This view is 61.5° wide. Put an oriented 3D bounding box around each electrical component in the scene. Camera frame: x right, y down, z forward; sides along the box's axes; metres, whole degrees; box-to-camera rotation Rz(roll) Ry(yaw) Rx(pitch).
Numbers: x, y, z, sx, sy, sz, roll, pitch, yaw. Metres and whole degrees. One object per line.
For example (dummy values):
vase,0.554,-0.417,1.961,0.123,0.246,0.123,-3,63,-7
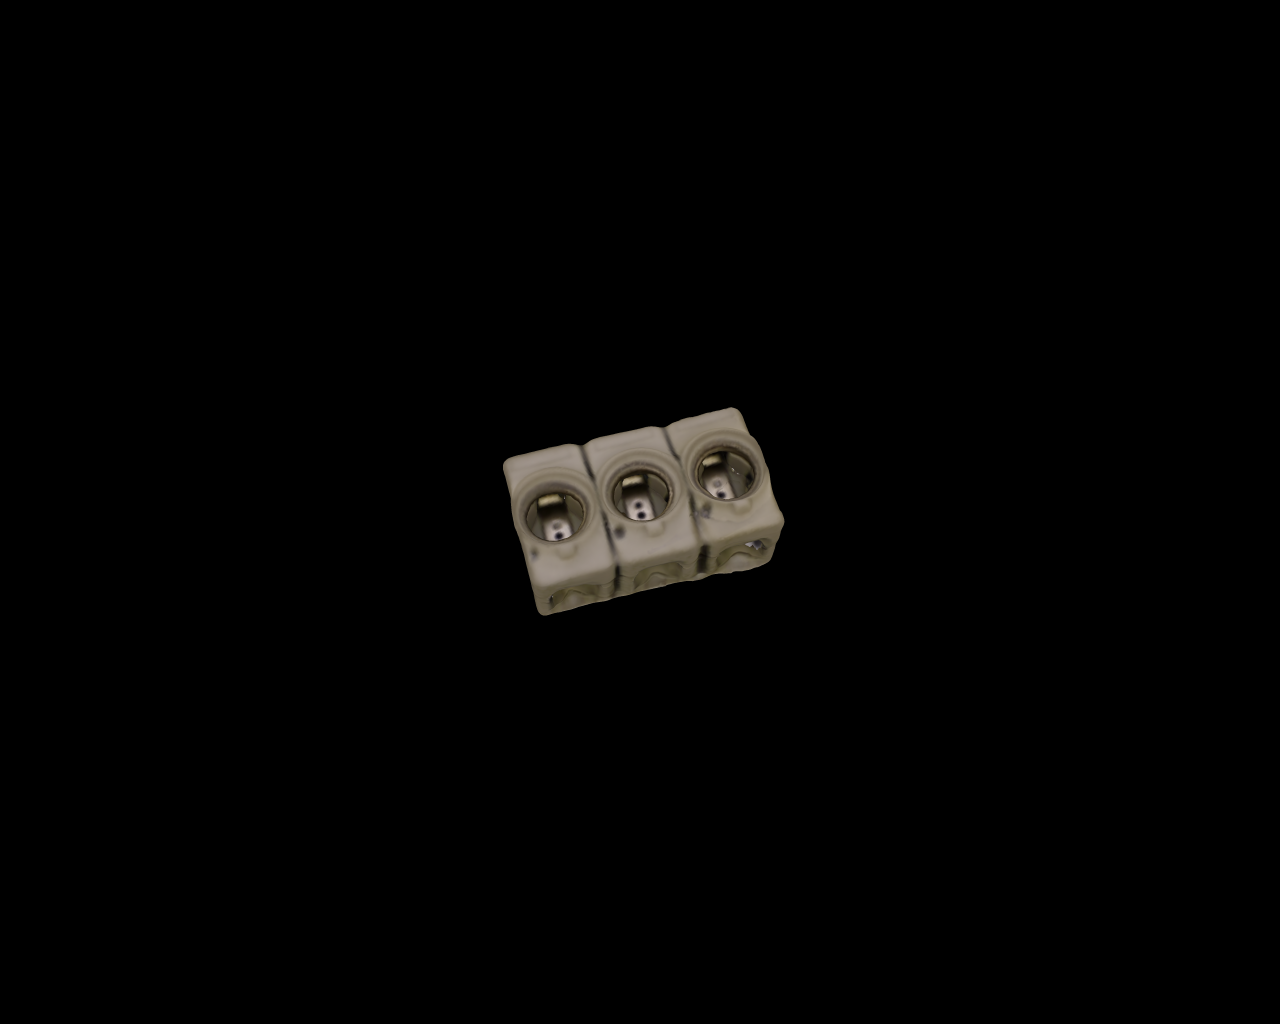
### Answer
electrical component,0.001,-0.003,0.650,0.150,0.089,0.061,-14,-26,-7
